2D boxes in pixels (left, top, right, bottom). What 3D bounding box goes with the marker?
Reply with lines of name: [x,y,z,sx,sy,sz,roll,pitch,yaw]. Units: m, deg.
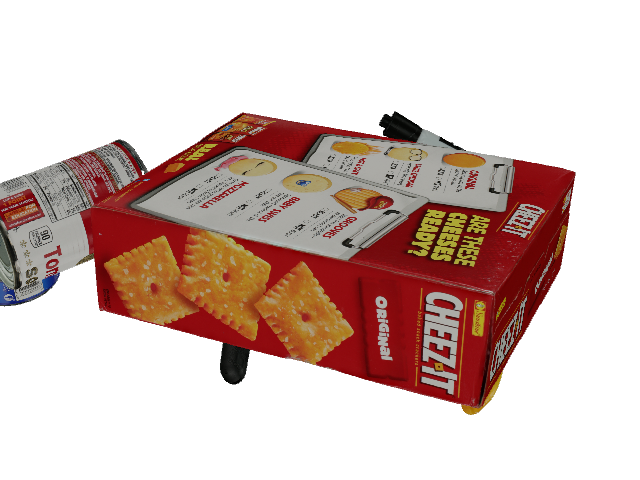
marker: [0.096,-0.057,0.752,0.121,0.020,0.020,28,-3,-5]

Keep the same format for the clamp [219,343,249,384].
clamp: [-0.056,0.021,1.034,0.036,0.210,0.164,-10,0,34]

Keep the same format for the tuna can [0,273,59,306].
tuna can: [-0.273,0.019,0.939,0.086,0.034,0.086,0,39,0]

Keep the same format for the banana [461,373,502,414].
banana: [0.157,0.107,1.119,0.069,0.037,0.198,-25,33,4]

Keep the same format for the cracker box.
cracker box: [0.011,0.001,0.578,0.214,0.072,0.164,13,28,22]

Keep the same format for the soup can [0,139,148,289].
soup can: [-0.164,-0.017,0.689,0.102,0.068,0.069,-24,11,-27]
